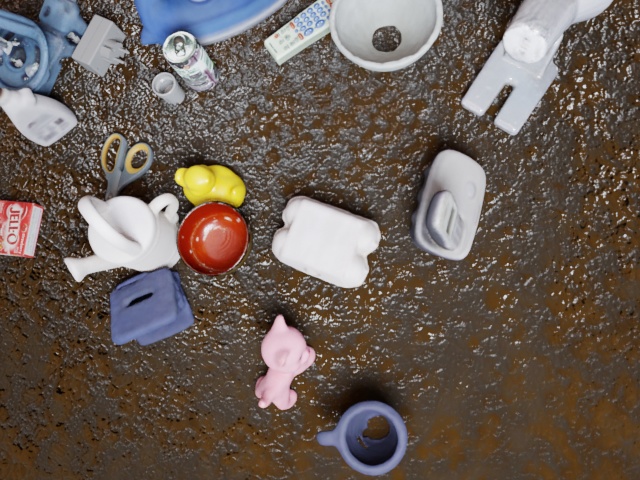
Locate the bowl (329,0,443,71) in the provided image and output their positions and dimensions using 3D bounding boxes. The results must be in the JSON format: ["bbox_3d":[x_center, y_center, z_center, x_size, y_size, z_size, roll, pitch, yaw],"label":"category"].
[{"bbox_3d":[0.101,-0.324,0.872,0.167,0.075,0.167,-1,80,9],"label":"bowl"}]

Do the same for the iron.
[{"bbox_3d":[-0.180,-0.396,0.894,0.258,0.141,0.118,-13,79,7],"label":"iron"}]

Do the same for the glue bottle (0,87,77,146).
[{"bbox_3d":[-0.456,-0.203,0.888,0.078,0.173,0.037,-35,77,2],"label":"glue bottle"}]

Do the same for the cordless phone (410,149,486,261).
[{"bbox_3d":[0.173,-0.056,0.759,0.094,0.185,0.148,12,82,11],"label":"cordless phone"}]

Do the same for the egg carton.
[{"bbox_3d":[0.008,0.003,0.834,0.150,0.069,0.107,20,84,12],"label":"egg carton"}]

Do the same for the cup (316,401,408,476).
[{"bbox_3d":[0.059,0.260,0.769,0.117,0.095,0.092,-5,80,8],"label":"cup"}]

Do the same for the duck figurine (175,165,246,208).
[{"bbox_3d":[-0.169,-0.084,0.868,0.104,0.086,0.077,15,83,11],"label":"duck figurine"}]

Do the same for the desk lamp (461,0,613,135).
[{"bbox_3d":[0.293,-0.275,0.763,0.117,0.214,0.203,32,87,13],"label":"desk lamp"}]

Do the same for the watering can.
[{"bbox_3d":[-0.280,-0.005,0.816,0.100,0.194,0.173,28,86,13],"label":"watering can"}]

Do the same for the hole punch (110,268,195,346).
[{"bbox_3d":[-0.258,0.098,0.848,0.108,0.091,0.101,-24,78,4],"label":"hole punch"}]

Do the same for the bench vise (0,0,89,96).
[{"bbox_3d":[-0.468,-0.328,0.887,0.121,0.220,0.207,16,83,11],"label":"bench vise"}]

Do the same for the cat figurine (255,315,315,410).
[{"bbox_3d":[-0.054,0.172,0.790,0.067,0.118,0.128,21,84,12],"label":"cat figurine"}]
